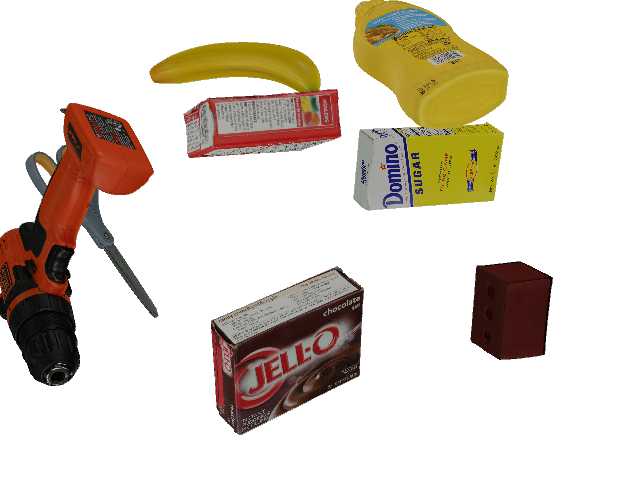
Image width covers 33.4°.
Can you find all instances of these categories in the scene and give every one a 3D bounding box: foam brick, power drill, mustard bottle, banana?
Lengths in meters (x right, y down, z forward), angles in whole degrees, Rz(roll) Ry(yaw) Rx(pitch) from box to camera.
[{"bbox_3d":[0.175,0.064,0.986,0.051,0.078,0.053,-6,19,-24],"label":"foam brick"},{"bbox_3d":[-0.202,-0.001,0.855,0.057,0.188,0.185,16,25,-37],"label":"power drill"},{"bbox_3d":[0.085,-0.177,1.002,0.096,0.058,0.192,-21,44,-18],"label":"mustard bottle"},{"bbox_3d":[-0.080,-0.180,1.114,0.198,0.037,0.069,10,44,19],"label":"banana"}]

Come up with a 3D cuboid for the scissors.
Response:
[{"bbox_3d":[-0.221,-0.018,1.086,0.016,0.201,0.096,-28,25,25],"label":"scissors"}]

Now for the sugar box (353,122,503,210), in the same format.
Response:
[{"bbox_3d":[0.131,-0.090,1.293,0.176,0.093,0.048,-7,26,-22],"label":"sugar box"}]

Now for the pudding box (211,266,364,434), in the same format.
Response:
[{"bbox_3d":[-0.023,0.079,0.779,0.113,0.090,0.039,-24,46,-28],"label":"pudding box"}]

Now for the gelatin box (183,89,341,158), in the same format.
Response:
[{"bbox_3d":[-0.036,-0.067,0.614,0.073,0.030,0.089,-6,2,-15],"label":"gelatin box"}]
